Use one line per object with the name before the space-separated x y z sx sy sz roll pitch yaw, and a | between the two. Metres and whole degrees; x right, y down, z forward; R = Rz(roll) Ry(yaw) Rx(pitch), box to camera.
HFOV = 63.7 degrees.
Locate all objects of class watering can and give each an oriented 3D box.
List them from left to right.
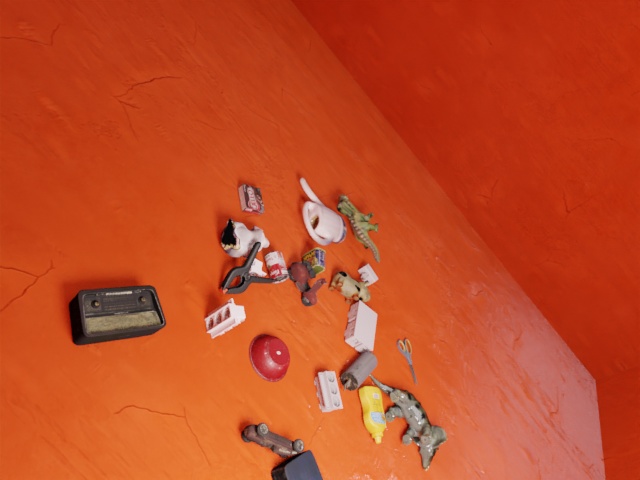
watering can | 0.007 -0.114 2.255 0.222 0.356 0.102 25 -49 -38

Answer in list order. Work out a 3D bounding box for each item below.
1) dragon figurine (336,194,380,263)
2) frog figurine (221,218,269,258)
dragon figurine | 0.156 -0.079 2.355 0.240 0.121 0.419 34 22 -28
frog figurine | -0.267 0.000 1.826 0.159 0.121 0.140 11 36 -52
